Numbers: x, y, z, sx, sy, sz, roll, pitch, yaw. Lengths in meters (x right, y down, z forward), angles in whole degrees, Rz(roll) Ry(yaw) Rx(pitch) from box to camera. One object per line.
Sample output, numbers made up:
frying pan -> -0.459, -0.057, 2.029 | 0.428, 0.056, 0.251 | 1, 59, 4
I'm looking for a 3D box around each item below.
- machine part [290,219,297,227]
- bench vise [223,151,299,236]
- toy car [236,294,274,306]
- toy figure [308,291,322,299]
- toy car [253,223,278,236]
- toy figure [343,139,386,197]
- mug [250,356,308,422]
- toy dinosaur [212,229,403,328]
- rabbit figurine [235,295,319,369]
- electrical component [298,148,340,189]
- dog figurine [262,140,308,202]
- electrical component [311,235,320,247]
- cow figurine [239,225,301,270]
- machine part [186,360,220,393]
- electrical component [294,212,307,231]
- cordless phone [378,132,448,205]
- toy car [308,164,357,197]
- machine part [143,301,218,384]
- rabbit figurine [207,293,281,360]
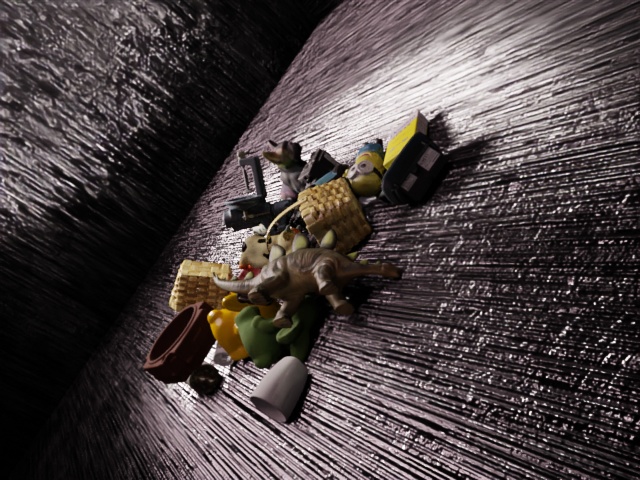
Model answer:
machine part -> -0.108, -0.008, 1.574 | 0.139, 0.039, 0.084 | -45, 14, 25
bench vise -> -0.167, -0.125, 1.456 | 0.224, 0.240, 0.129 | -8, 10, 17
toy car -> -0.107, 0.112, 1.246 | 0.089, 0.053, 0.202 | 3, 18, 33
toy figure -> -0.007, 0.097, 1.176 | 0.154, 0.057, 0.064 | -22, 46, 44
toy car -> -0.154, -0.051, 1.661 | 0.073, 0.056, 0.202 | -42, 9, -25
toy figure -> 0.124, -0.177, 1.305 | 0.082, 0.089, 0.180 | -42, 15, 37
mug -> -0.074, 0.277, 1.018 | 0.107, 0.080, 0.109 | -52, 13, -31
toy dinosaur -> -0.057, 0.077, 1.093 | 0.472, 0.104, 0.198 | -8, 34, 25
rabbit figurine -> -0.077, 0.180, 1.120 | 0.170, 0.121, 0.159 | -35, 27, 4
electrical component -> 0.007, -0.170, 1.481 | 0.058, 0.115, 0.134 | -29, 29, 50
dog figurine -> -0.092, -0.189, 1.574 | 0.191, 0.219, 0.108 | -35, 24, 36
electrical component -> -0.003, -0.004, 1.371 | 0.063, 0.021, 0.094 | -31, 31, 45
cow figurine -> -0.114, 0.022, 1.375 | 0.195, 0.085, 0.127 | 3, 93, 30
machine part -> -0.322, 0.346, 1.406 | 0.079, 0.079, 0.243 | -60, 21, -17
electrical component -> -0.036, -0.065, 1.496 | 0.075, 0.047, 0.119 | -60, 22, -18
cordless phone -> 0.183, -0.139, 1.145 | 0.146, 0.089, 0.184 | -55, 3, -5
toy car -> 0.029, -0.117, 1.378 | 0.161, 0.109, 0.103 | -45, 3, -5
machine part -> -0.351, 0.262, 1.382 | 0.201, 0.087, 0.201 | -25, 30, 50
rabbit figurine -> -0.172, 0.180, 1.295 | 0.173, 0.162, 0.122 | -25, 18, 19
